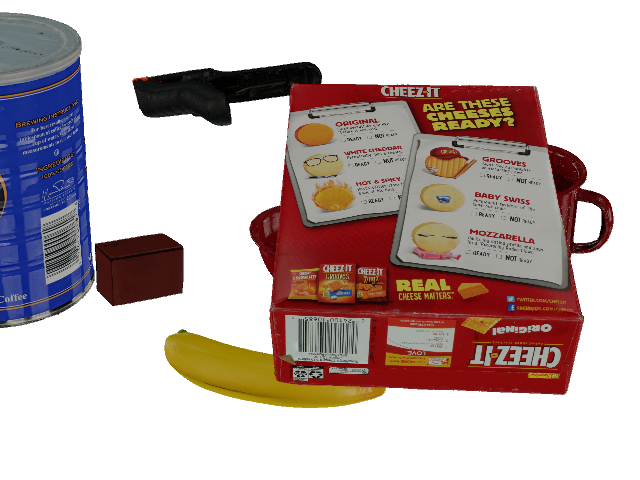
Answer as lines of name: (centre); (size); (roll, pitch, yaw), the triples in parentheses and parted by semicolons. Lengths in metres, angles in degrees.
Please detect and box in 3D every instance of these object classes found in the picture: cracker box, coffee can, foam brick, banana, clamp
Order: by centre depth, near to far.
coffee can: (-0.175, -0.039, 0.568); (0.103, 0.140, 0.103); (2, 28, -1)
cracker box: (0.058, -0.009, 0.644); (0.164, 0.072, 0.213); (1, 41, 2)
banana: (-0.050, 0.097, 0.818); (0.198, 0.037, 0.069); (12, 27, 28)
clamp: (-0.085, -0.124, 0.879); (0.120, 0.039, 0.172); (-17, 21, -38)
foam brick: (-0.184, 0.028, 1.084); (0.078, 0.051, 0.053); (-10, 21, -28)

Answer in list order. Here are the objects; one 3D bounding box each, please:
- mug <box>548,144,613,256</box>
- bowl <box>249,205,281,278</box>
mug: (0.175, -0.021, 0.855); (0.117, 0.081, 0.093); (10, 35, 20)
bowl: (0.011, 0.019, 1.018); (0.162, 0.055, 0.162); (6, 24, -3)
